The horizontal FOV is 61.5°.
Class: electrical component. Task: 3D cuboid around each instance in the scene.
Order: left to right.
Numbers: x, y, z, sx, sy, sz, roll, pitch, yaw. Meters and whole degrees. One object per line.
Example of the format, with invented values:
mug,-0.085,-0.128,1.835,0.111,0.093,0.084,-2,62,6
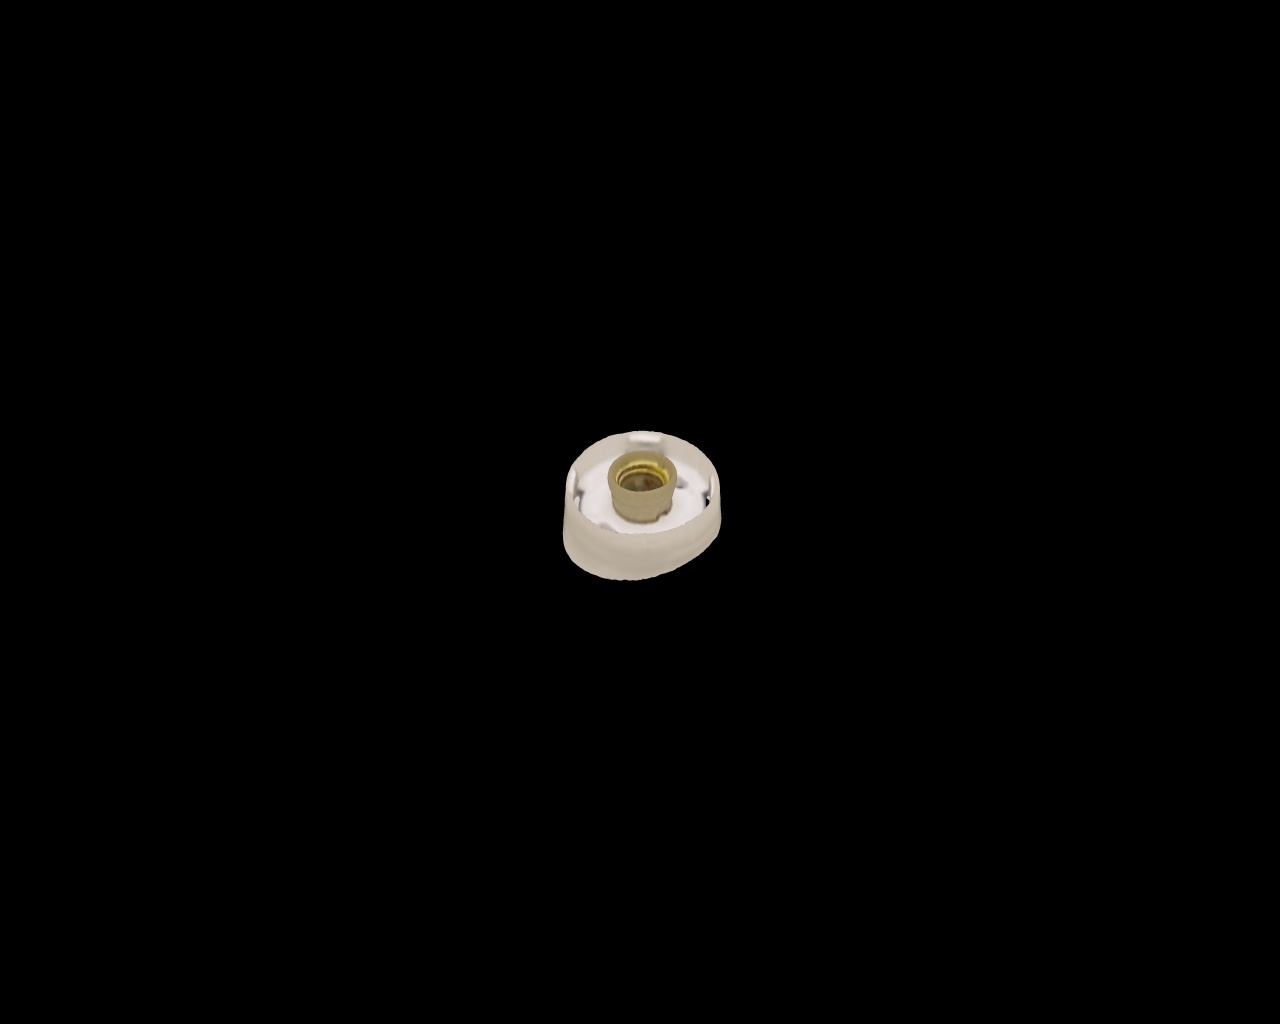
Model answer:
electrical component,0.001,-0.003,0.650,0.099,0.099,0.064,0,-44,0
